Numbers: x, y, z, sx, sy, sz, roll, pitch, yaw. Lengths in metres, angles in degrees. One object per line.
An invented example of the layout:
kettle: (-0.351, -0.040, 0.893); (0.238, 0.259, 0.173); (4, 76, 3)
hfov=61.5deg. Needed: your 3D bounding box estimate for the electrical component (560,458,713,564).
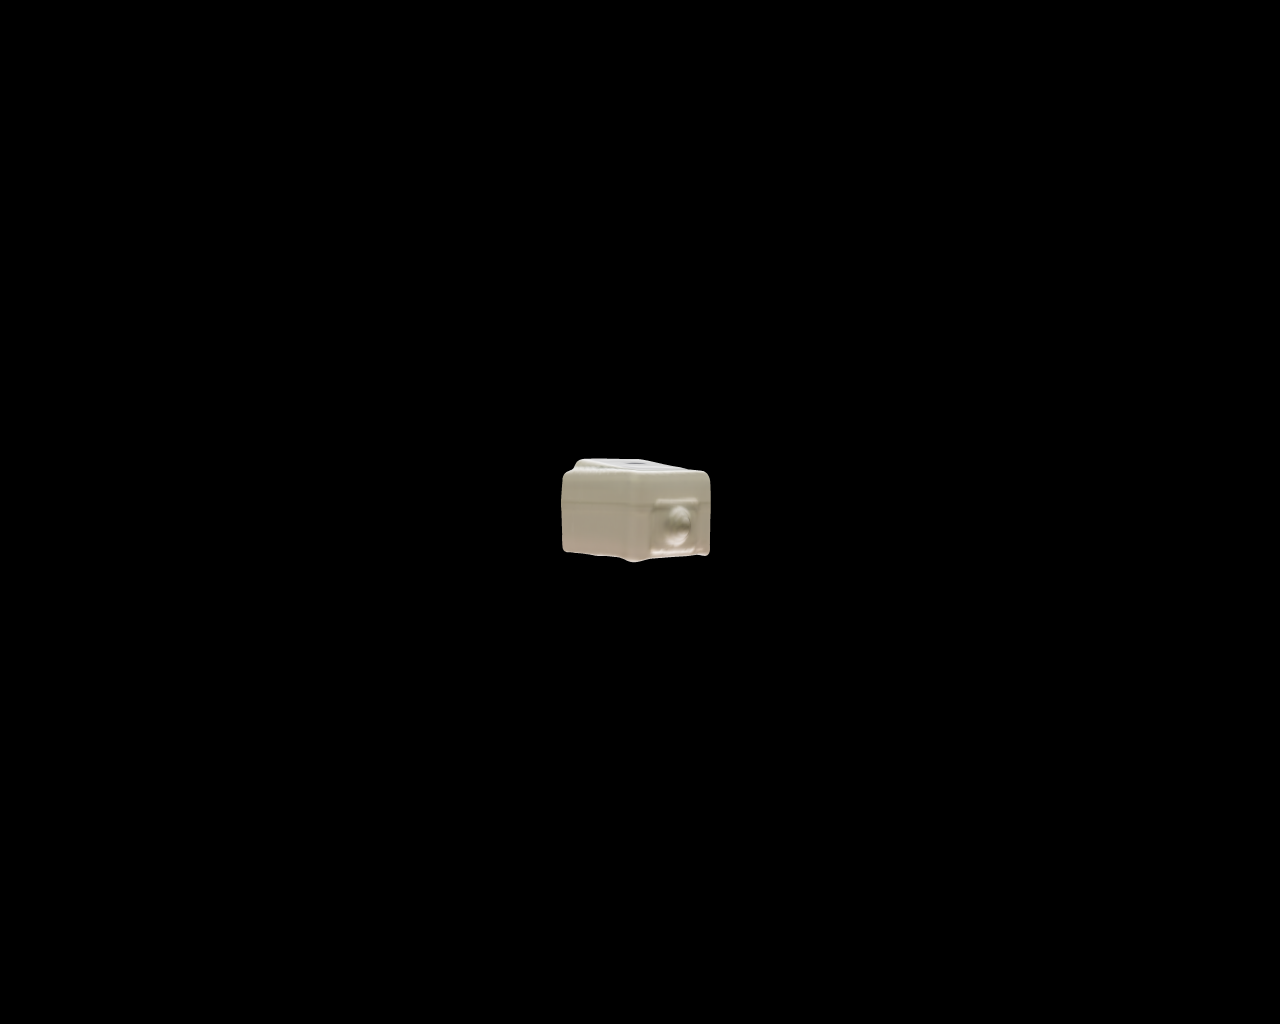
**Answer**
electrical component: (0.001, -0.003, 0.650); (0.062, 0.061, 0.096); (-2, 3, -36)
